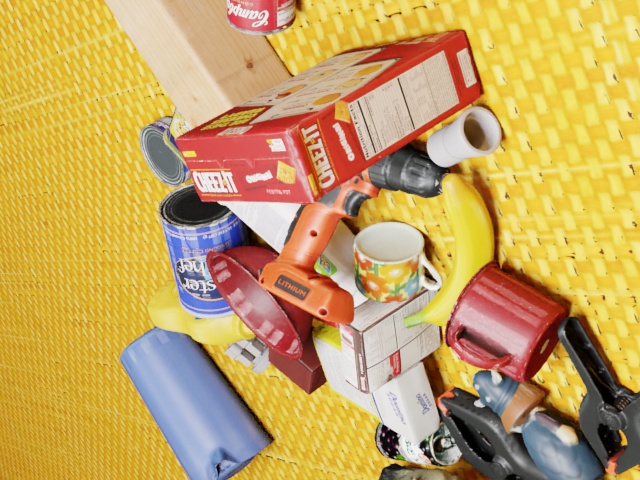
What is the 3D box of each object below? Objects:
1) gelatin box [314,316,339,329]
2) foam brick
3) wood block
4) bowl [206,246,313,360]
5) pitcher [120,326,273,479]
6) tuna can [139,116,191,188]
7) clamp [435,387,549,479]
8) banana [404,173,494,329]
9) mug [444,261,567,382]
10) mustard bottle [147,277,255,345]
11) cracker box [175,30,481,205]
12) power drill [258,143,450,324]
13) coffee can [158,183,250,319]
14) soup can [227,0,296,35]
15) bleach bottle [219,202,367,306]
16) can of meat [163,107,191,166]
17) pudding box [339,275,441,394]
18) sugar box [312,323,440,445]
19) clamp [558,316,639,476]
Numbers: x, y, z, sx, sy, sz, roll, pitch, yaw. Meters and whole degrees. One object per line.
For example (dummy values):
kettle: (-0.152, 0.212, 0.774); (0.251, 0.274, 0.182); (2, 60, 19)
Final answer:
gelatin box: (-0.007, 0.058, 1.259); (0.089, 0.030, 0.073); (22, 136, 43)
foam brick: (-0.020, 0.144, 1.333); (0.078, 0.052, 0.051); (37, 143, 29)
wood block: (-0.124, -0.205, 1.122); (0.206, 0.090, 0.090); (56, 148, 0)
bowl: (-0.059, 0.061, 1.233); (0.162, 0.055, 0.162); (42, 158, 20)
pitcher: (-0.188, 0.243, 1.588); (0.243, 0.144, 0.149); (55, 136, 7)
tuna can: (-0.188, -0.111, 1.341); (0.086, 0.033, 0.086); (33, 142, 31)
clamp: (0.208, 0.235, 1.130); (0.210, 0.036, 0.165); (50, 148, 15)
banana: (0.132, 0.020, 1.016); (0.037, 0.069, 0.198); (-108, 22, -47)
mug: (0.167, 0.083, 0.981); (0.082, 0.117, 0.093); (31, 128, 26)
mustard bottle: (-0.138, 0.095, 1.401); (0.192, 0.096, 0.058); (14, 129, 47)
cracker box: (0.009, -0.104, 0.922); (0.164, 0.213, 0.072); (3, 120, 52)
power drill: (0.027, -0.017, 1.038); (0.185, 0.057, 0.188); (24, 94, 41)
coffee can: (-0.136, 0.012, 1.320); (0.103, 0.102, 0.140); (26, 137, 38)
soup can: (-0.056, -0.255, 1.010); (0.069, 0.068, 0.102); (34, 141, 30)
bleach bottle: (-0.008, 0.001, 1.183); (0.251, 0.068, 0.103); (45, 153, 11)
can of meat: (-0.127, -0.123, 1.232); (0.102, 0.057, 0.084); (47, 145, 12)
pudding box: (0.075, 0.096, 1.111); (0.039, 0.113, 0.090); (29, 139, 41)
sugar box: (0.062, 0.157, 1.220); (0.176, 0.048, 0.093); (21, 136, 53)
clamp: (0.279, 0.151, 0.963); (0.120, 0.039, 0.171); (23, 142, 48)
